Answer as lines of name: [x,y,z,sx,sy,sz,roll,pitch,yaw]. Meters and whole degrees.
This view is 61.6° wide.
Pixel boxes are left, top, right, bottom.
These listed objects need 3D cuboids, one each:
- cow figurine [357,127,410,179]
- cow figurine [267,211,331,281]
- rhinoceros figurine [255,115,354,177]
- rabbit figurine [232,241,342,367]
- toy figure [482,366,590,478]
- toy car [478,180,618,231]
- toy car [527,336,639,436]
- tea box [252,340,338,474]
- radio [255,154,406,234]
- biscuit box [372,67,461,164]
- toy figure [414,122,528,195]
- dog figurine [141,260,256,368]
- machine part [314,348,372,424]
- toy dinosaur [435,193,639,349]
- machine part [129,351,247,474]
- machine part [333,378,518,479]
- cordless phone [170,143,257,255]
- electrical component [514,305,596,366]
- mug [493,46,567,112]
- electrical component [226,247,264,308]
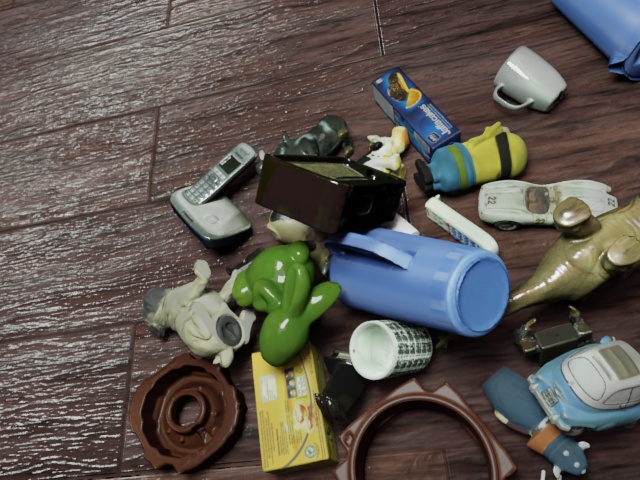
cow figurine: [0.098,-0.125,0.941,0.098,0.068,0.167,9,65,27]
cow figurine: [-0.002,-0.003,0.893,0.195,0.085,0.127,26,67,23]
rhinoceros figurine: [-0.030,-0.165,0.990,0.190,0.073,0.112,-33,61,-3]
rabbit figurine: [-0.040,0.097,0.779,0.159,0.121,0.170,-41,37,33]
toy figure: [0.284,0.236,0.704,0.155,0.058,0.064,49,121,26]
toy car: [0.351,-0.055,0.836,0.202,0.056,0.073,1,64,17]
toy car: [0.350,0.172,0.670,0.162,0.102,0.109,-5,47,-19]
tea box: [-0.038,0.244,0.785,0.098,0.068,0.170,-13,62,9]
radio: [0.025,-0.072,0.782,0.131,0.229,0.073,24,110,27]
biscuit box: [0.172,-0.224,0.972,0.063,0.059,0.203,-32,60,-3]
toy figure: [0.250,-0.123,0.887,0.180,0.082,0.089,-20,80,-4]
dog figurine: [-0.209,0.139,0.858,0.190,0.121,0.172,-31,46,32]
machine part: [0.034,0.202,0.770,0.084,0.039,0.139,10,25,15]
toy dinosaur: [0.362,0.022,0.712,0.472,0.198,0.105,-25,61,2]
machine part: [-0.201,0.265,0.827,0.179,0.056,0.179,-6,62,11]
machine part: [0.135,0.300,0.698,0.201,0.087,0.201,-37,60,-3]
cordless phone: [-0.161,-0.079,0.963,0.184,0.088,0.147,-46,61,-3]
electrical component: [0.322,0.132,0.736,0.102,0.078,0.045,-22,52,10]
mug: [0.362,-0.266,0.929,0.107,0.080,0.109,40,74,19]
electrical component: [-0.090,0.054,0.909,0.119,0.047,0.075,-28,61,2]
